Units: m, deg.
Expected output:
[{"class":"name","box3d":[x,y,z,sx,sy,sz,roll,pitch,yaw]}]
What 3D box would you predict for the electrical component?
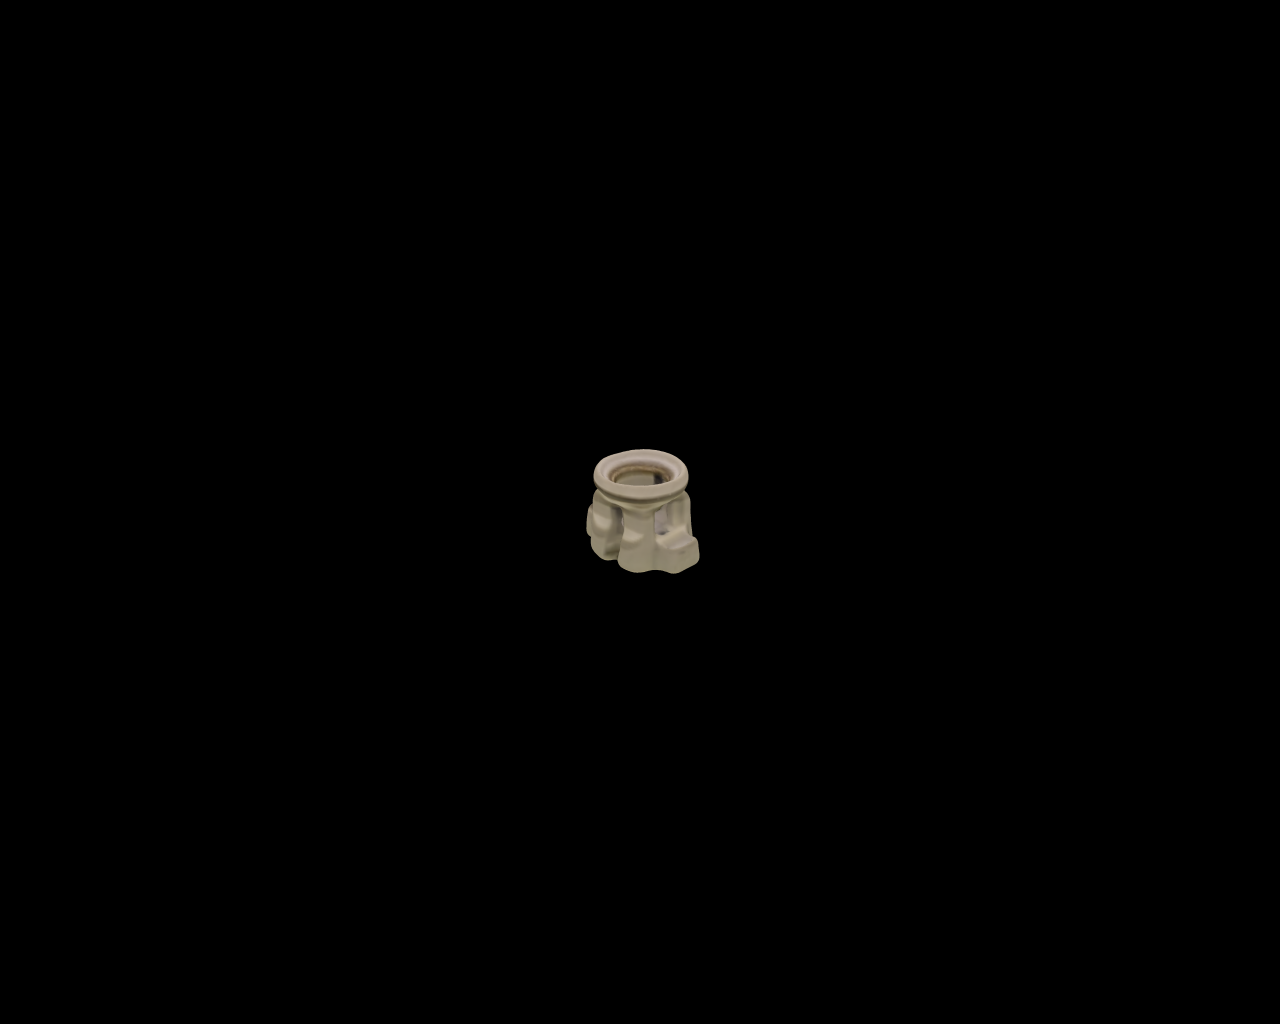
[{"class":"electrical component","box3d":[0.001,-0.003,0.650,0.078,0.056,0.058,25,37,38]}]
